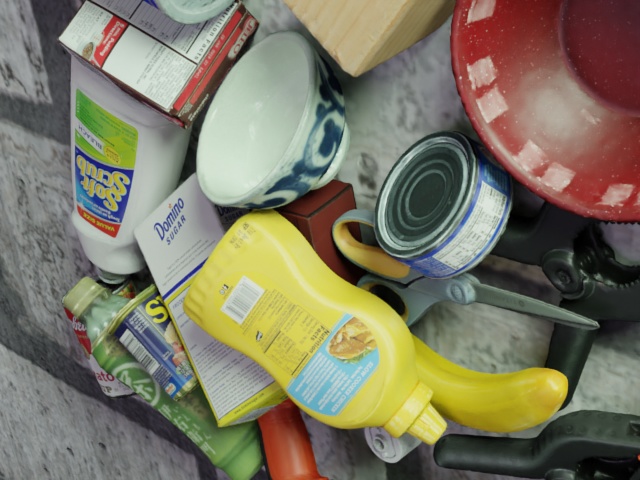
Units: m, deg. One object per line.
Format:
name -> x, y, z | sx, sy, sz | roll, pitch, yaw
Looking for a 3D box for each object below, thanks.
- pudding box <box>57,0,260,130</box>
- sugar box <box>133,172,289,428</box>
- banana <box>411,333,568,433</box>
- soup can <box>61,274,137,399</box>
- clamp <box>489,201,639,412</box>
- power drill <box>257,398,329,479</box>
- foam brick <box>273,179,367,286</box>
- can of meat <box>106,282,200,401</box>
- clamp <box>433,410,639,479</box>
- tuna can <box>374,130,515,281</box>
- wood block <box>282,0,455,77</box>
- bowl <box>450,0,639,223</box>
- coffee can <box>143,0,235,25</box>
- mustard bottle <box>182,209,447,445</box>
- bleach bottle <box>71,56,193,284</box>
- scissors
pudding box -> -0.111, -0.141, 0.728 | 0.114, 0.090, 0.039 | 33, 177, 22
sugar box -> -0.072, 0.044, 0.812 | 0.093, 0.048, 0.176 | -37, 68, 36
banana -> 0.095, 0.094, 0.709 | 0.198, 0.037, 0.069 | 17, 140, 56
soup can -> -0.190, 0.088, 0.995 | 0.069, 0.068, 0.102 | 3, 121, 44
clamp -> 0.142, 0.008, 0.628 | 0.164, 0.036, 0.210 | 49, 145, 4
power drill -> 0.001, 0.179, 0.822 | 0.185, 0.057, 0.187 | -18, 76, 46
foam brick -> -0.005, 0.001, 0.758 | 0.053, 0.051, 0.078 | 15, 128, 37
can of meat -> -0.109, 0.071, 0.876 | 0.084, 0.101, 0.058 | 47, 140, 4
clamp -> 0.156, 0.147, 0.705 | 0.120, 0.039, 0.172 | 30, 139, -9
tuna can -> 0.072, -0.021, 0.635 | 0.033, 0.086, 0.086 | 27, 154, -33
wood block -> 0.059, -0.187, 0.523 | 0.091, 0.090, 0.206 | 50, 141, 6
bowl -> 0.147, -0.092, 0.533 | 0.162, 0.055, 0.162 | 26, 134, 30
coffee can -> -0.116, -0.211, 0.669 | 0.140, 0.102, 0.103 | 33, 137, 23
mustard bottle -> 0.005, 0.069, 0.713 | 0.191, 0.058, 0.096 | 39, 118, 6
bleach bottle -> -0.156, -0.047, 0.866 | 0.103, 0.068, 0.251 | 36, 141, 17
scissors -> 0.084, 0.043, 0.682 | 0.202, 0.016, 0.096 | 30, 137, 34
